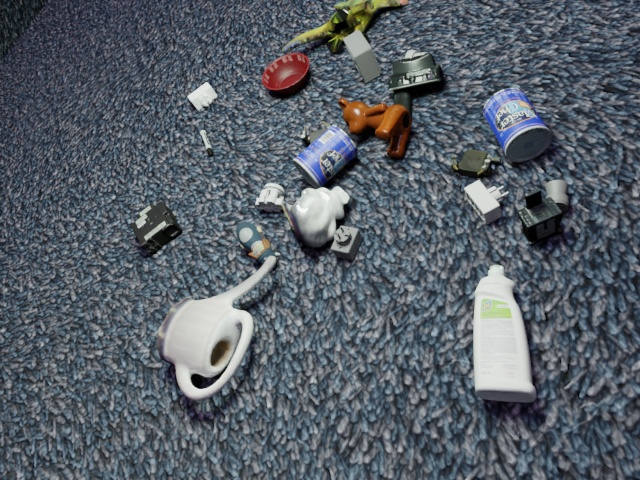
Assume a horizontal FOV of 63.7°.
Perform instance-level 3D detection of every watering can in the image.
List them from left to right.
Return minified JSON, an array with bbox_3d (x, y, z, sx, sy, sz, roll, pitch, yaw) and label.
[{"bbox_3d":[-0.236,0.181,1.167,0.225,0.102,0.354,8,62,29],"label":"watering can"}]

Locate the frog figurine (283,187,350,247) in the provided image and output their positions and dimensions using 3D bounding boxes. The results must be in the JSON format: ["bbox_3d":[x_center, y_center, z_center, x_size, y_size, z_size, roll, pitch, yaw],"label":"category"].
[{"bbox_3d":[0.004,-0.062,1.224,0.160,0.122,0.138,-25,84,-3],"label":"frog figurine"}]

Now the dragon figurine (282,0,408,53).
[{"bbox_3d":[0.080,-0.720,1.672,0.409,0.119,0.249,-8,38,17],"label":"dragon figurine"}]
